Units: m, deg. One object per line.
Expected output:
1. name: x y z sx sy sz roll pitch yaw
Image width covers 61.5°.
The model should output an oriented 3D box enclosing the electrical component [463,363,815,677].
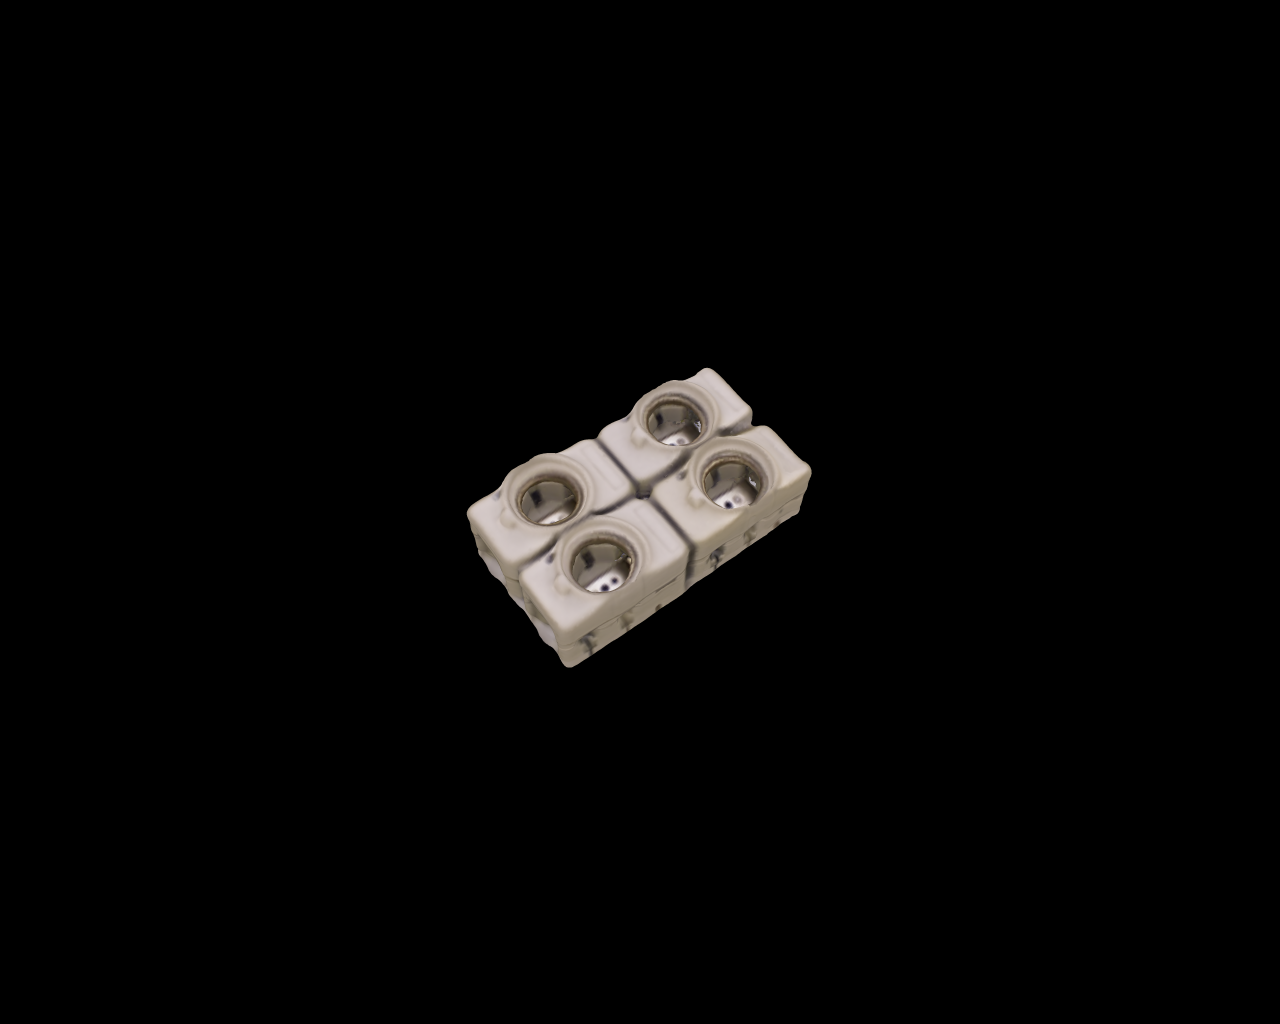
1. electrical component: 0.001 -0.003 0.650 0.186 0.105 0.060 -32 -26 -18
